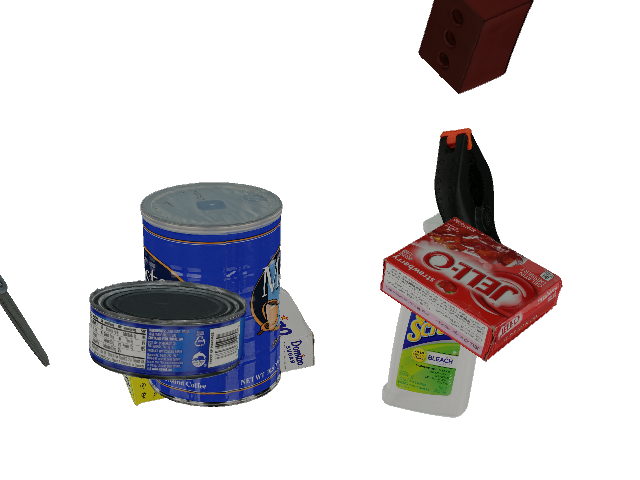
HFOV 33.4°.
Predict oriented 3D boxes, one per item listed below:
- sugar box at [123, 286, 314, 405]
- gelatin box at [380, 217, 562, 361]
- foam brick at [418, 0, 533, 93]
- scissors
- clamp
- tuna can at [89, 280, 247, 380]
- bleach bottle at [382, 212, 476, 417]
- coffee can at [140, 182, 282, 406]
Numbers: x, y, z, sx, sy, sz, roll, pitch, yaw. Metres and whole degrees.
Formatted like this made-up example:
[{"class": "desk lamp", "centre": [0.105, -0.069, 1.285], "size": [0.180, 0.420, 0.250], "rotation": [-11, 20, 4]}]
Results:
[{"class": "sugar box", "centre": [-0.103, 0.097, 1.014], "size": [0.176, 0.048, 0.093], "rotation": [-13, 33, -16]}, {"class": "gelatin box", "centre": [0.094, 0.028, 0.674], "size": [0.089, 0.030, 0.073], "rotation": [33, 45, 32]}, {"class": "foam brick", "centre": [0.116, -0.161, 0.806], "size": [0.051, 0.053, 0.078], "rotation": [-28, -28, -26]}, {"class": "scissors", "centre": [-0.328, 0.029, 1.087], "size": [0.016, 0.201, 0.096], "rotation": [-26, 26, 23]}, {"class": "clamp", "centre": [0.129, -0.009, 0.936], "size": [0.039, 0.171, 0.120], "rotation": [-10, 15, 29]}, {"class": "tuna can", "centre": [-0.084, 0.048, 0.586], "size": [0.086, 0.034, 0.086], "rotation": [4, 11, -1]}, {"class": "bleach bottle", "centre": [0.133, 0.068, 1.207], "size": [0.103, 0.251, 0.068], "rotation": [9, 14, 17]}, {"class": "coffee can", "centre": [-0.080, 0.038, 0.796], "size": [0.103, 0.140, 0.103], "rotation": [1, 20, -1]}]
